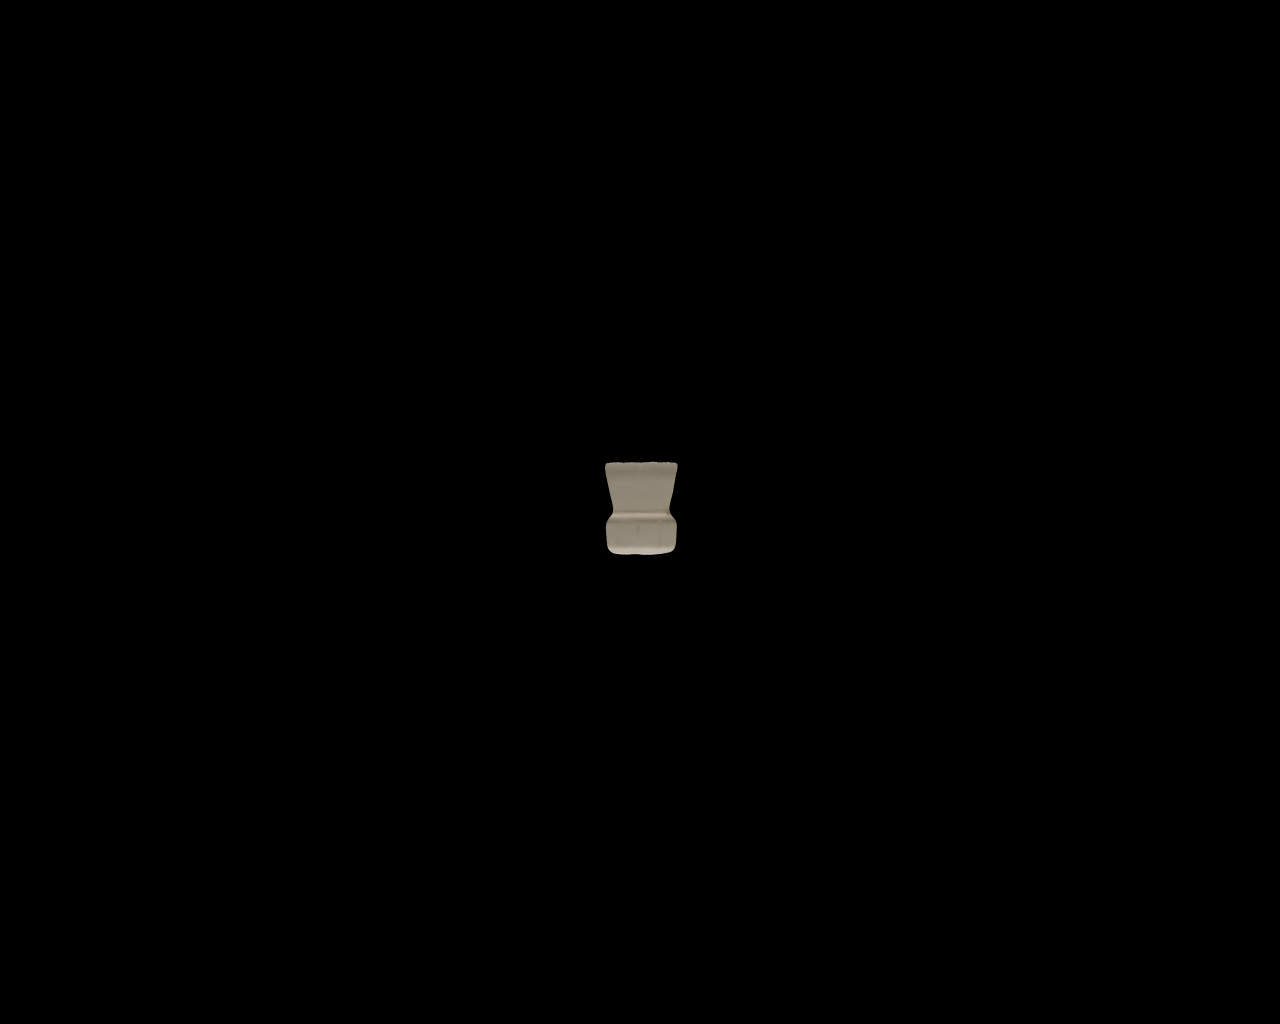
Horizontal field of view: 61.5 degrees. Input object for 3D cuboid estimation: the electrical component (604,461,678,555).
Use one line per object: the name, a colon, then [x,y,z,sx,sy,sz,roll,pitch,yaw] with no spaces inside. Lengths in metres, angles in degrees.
electrical component: [0.001,-0.003,0.650,0.045,0.055,0.045,0,0,0]
